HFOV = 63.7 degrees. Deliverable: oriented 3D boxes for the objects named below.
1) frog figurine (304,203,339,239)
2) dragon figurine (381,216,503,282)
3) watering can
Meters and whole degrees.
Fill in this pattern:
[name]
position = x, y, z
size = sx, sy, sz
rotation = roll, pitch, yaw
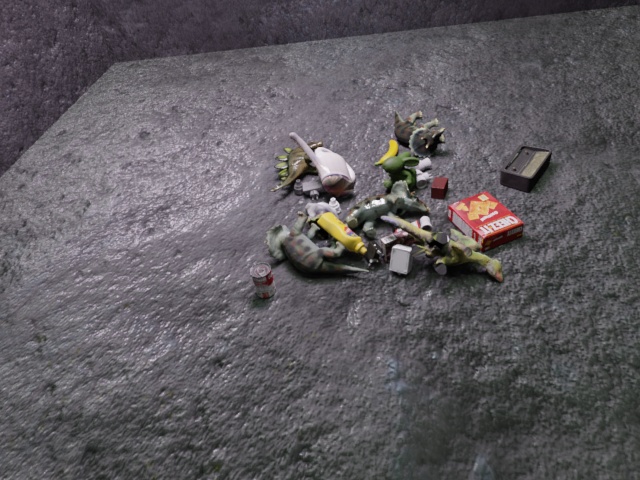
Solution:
[frog figurine]
position = 0.006, -0.097, 1.927
size = 0.137, 0.120, 0.163
rotation = 22, 28, -12
[dragon figurine]
position = 0.415, 0.010, 1.685
size = 0.415, 0.120, 0.244
rotation = 38, 26, 29
[watering can]
position = 0.023, -0.294, 2.060
size = 0.102, 0.345, 0.230
rotation = -42, 45, 30
